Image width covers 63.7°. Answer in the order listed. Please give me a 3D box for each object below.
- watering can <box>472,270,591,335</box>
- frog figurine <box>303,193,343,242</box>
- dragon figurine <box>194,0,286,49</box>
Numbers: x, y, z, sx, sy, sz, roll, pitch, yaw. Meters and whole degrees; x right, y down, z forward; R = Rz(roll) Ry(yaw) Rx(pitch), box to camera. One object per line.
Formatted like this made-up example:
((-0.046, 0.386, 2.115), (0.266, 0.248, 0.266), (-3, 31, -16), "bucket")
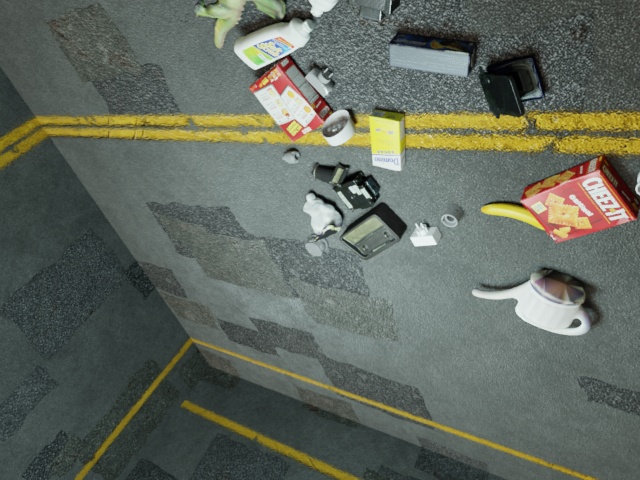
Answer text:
((0.644, 0.177, 1.553), (0.349, 0.106, 0.219), (23, 141, 20), "watering can")
((0.006, -0.092, 1.831), (0.135, 0.123, 0.162), (117, 134, -62), "frog figurine")
((-0.208, -0.637, 1.387), (0.243, 0.124, 0.403), (23, 160, 9), "dragon figurine")
